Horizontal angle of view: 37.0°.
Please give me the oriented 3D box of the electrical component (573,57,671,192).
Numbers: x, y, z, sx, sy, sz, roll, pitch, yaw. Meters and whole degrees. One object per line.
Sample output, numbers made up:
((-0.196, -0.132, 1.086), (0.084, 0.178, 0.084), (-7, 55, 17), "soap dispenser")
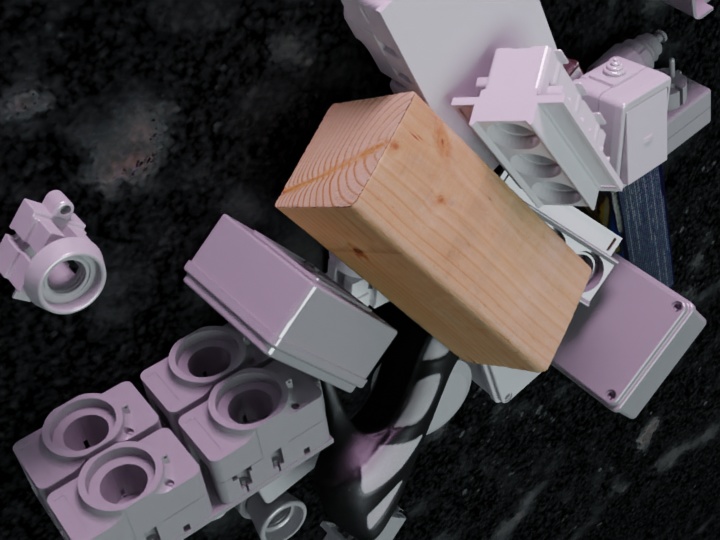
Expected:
((0.203, -0.118, 0.837), (0.062, 0.061, 0.096), (-31, 135, -30), "electrical component")

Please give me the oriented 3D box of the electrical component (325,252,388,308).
((0.000, 0.000, 0.812), (0.066, 0.048, 0.055), (-25, 142, -28), "electrical component")

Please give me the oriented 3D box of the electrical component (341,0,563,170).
((0.067, -0.158, 0.738), (0.105, 0.060, 0.186), (-45, 141, -7), "electrical component")

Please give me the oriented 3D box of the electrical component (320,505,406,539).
((0.006, 0.245, 1.016), (0.081, 0.042, 0.063), (26, 98, -51), "electrical component")

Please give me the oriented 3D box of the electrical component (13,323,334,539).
((-0.127, 0.116, 0.736), (0.186, 0.105, 0.060), (-30, 137, -23), "electrical component")

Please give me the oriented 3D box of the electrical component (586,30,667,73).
((0.224, -0.171, 0.891), (0.078, 0.040, 0.040), (-41, 140, -12), "electrical component")

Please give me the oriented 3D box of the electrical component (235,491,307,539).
((-0.077, 0.190, 0.882), (0.045, 0.055, 0.045), (-25, 135, -28), "electrical component")

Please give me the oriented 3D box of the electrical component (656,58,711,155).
((0.268, -0.151, 0.944), (0.066, 0.047, 0.076), (-36, 138, -15), "electrical component")

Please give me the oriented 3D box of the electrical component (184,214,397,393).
((-0.047, 0.023, 0.736), (0.056, 0.109, 0.109), (-55, 141, 2), "electrical component")

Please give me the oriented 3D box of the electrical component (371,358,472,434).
((0.054, 0.101, 0.938), (0.080, 0.051, 0.080), (-25, 135, -28), "electrical component")

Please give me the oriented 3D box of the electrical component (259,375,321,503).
((-0.063, 0.121, 0.844), (0.100, 0.048, 0.099), (-37, 139, -16), "electrical component")

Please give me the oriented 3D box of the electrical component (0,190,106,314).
((-0.180, -0.006, 0.629), (0.048, 0.055, 0.066), (19, 106, -49), "electrical component")

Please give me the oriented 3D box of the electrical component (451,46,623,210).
((0.126, -0.096, 0.736), (0.121, 0.079, 0.063), (39, 62, -51), "electrical component")

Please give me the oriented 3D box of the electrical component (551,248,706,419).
((0.215, 0.051, 0.914), (0.108, 0.109, 0.056), (-54, 143, 5), "electrical component")

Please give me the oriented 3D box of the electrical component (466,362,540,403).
((0.139, 0.047, 0.972), (0.109, 0.056, 0.108), (-39, 140, -13), "electrical component")

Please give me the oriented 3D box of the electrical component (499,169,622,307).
((0.140, -0.026, 0.875), (0.121, 0.063, 0.078), (30, 99, -21), "electrical component")
